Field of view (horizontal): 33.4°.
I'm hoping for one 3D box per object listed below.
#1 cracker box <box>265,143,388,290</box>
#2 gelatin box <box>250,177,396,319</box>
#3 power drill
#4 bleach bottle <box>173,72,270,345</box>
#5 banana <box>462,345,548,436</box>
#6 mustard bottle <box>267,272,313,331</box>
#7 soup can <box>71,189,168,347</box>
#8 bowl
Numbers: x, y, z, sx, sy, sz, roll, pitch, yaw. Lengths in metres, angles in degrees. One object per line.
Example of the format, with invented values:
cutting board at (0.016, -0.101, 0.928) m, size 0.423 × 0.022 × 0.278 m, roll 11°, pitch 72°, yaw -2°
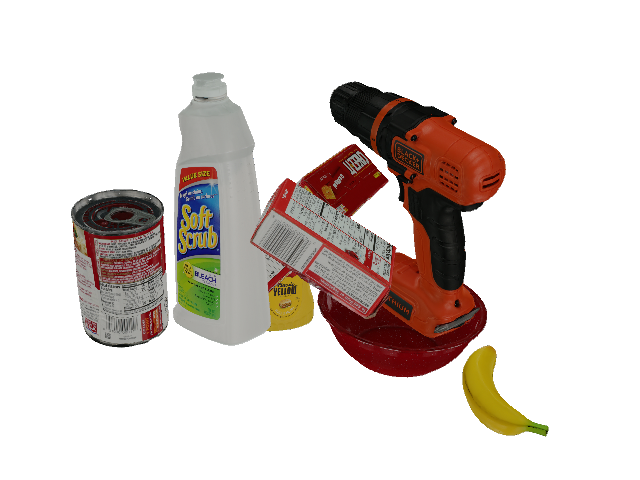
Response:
cracker box at (-0.037, -0.008, 1.254) m, size 0.214 × 0.072 × 0.164 m, roll -42°, pitch 0°, yaw 29°
gelatin box at (0.004, 0.004, 0.668) m, size 0.089 × 0.030 × 0.073 m, roll 34°, pitch 18°, yaw -6°
power drill at (0.072, -0.027, 0.886) m, size 0.057 × 0.188 × 0.185 m, roll -24°, pitch 39°, yaw -27°
bleach bottle at (-0.100, -0.032, 0.998) m, size 0.067 × 0.251 × 0.103 m, roll -23°, pitch 30°, yaw -40°
banana at (0.205, 0.181, 1.278) m, size 0.069 × 0.037 × 0.198 m, roll 9°, pitch 23°, yaw -15°
mustard bottle at (-0.054, 0.027, 1.450) m, size 0.096 × 0.192 × 0.058 m, roll -5°, pitch 25°, yaw -18°
soup can at (-0.150, 0.022, 0.810) m, size 0.068 × 0.102 × 0.068 m, roll 1°, pitch 29°, yaw -1°
bowl at (0.076, 0.083, 1.026) m, size 0.162 × 0.055 × 0.162 m, roll 3°, pitch 28°, yaw -2°
